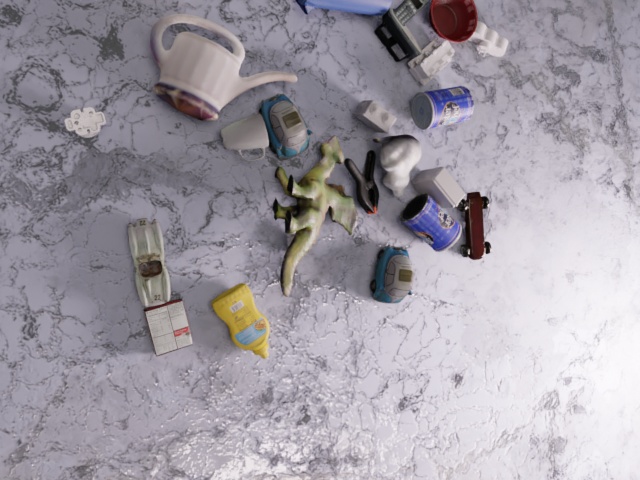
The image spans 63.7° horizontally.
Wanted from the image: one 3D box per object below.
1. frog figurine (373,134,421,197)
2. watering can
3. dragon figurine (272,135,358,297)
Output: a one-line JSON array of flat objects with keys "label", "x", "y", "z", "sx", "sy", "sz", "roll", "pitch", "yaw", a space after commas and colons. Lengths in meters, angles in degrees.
[{"label": "frog figurine", "x": 0.214, "y": -0.198, "z": 1.378, "sx": 0.122, "sy": 0.160, "sz": 0.138, "roll": -9, "pitch": -2, "yaw": 30}, {"label": "watering can", "x": -0.235, "y": -0.379, "z": 1.202, "sx": 0.346, "sy": 0.225, "sz": 0.104, "roll": 23, "pitch": -6, "yaw": -20}, {"label": "dragon figurine", "x": 0.004, "y": -0.065, "z": 1.297, "sx": 0.242, "sy": 0.413, "sz": 0.121, "roll": 5, "pitch": -8, "yaw": -32}]
